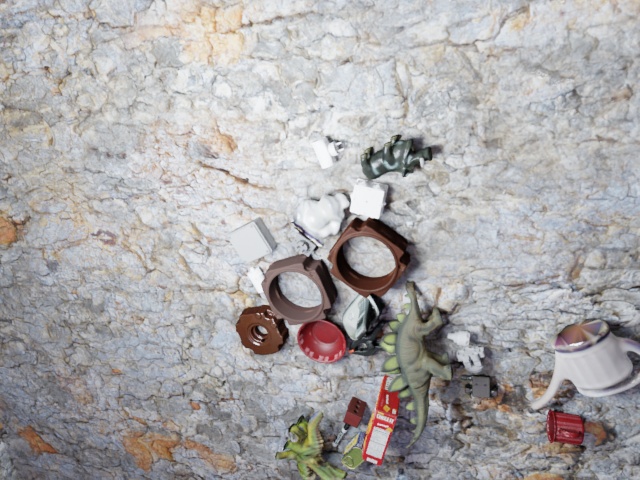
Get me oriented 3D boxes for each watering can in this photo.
[{"bbox_3d":[0.697,0.341,1.390,0.344,0.106,0.223,-29,100,26],"label":"watering can"}]

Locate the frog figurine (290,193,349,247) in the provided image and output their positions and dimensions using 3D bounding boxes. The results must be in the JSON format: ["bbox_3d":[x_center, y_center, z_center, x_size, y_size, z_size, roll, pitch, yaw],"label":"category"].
[{"bbox_3d":[0.004,-0.074,1.463,0.138,0.121,0.160,37,83,9],"label":"frog figurine"}]

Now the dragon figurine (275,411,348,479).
[{"bbox_3d":[-0.005,0.729,1.758,0.243,0.125,0.402,38,135,0],"label":"dragon figurine"}]
